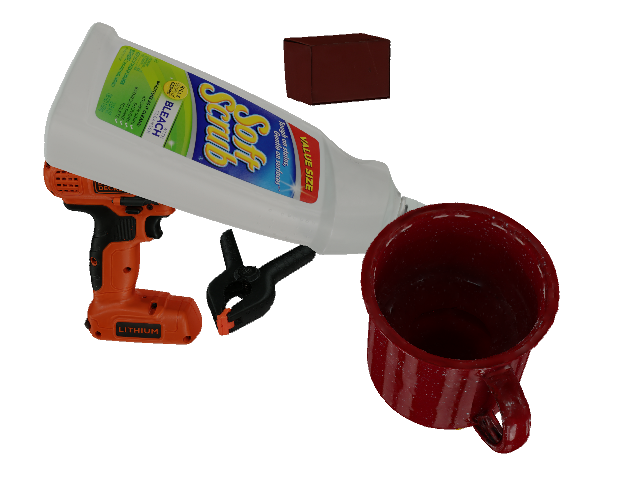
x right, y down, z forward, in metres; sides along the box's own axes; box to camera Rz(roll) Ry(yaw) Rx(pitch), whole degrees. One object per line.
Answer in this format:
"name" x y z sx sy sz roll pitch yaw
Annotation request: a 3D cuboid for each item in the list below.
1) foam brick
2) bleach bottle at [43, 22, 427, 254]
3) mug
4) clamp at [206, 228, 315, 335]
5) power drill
"foam brick" 0.014 -0.146 0.906 0.078 0.051 0.053 -8 20 -25
"bleach bottle" -0.048 -0.057 0.712 0.250 0.102 0.068 19 -33 -4
"mug" 0.070 0.051 0.525 0.093 0.117 0.081 -21 -32 -14
"clamp" -0.074 0.046 1.249 0.120 0.039 0.171 -1 40 12
"power drill" -0.149 0.001 0.962 0.184 0.188 0.057 3 26 7
